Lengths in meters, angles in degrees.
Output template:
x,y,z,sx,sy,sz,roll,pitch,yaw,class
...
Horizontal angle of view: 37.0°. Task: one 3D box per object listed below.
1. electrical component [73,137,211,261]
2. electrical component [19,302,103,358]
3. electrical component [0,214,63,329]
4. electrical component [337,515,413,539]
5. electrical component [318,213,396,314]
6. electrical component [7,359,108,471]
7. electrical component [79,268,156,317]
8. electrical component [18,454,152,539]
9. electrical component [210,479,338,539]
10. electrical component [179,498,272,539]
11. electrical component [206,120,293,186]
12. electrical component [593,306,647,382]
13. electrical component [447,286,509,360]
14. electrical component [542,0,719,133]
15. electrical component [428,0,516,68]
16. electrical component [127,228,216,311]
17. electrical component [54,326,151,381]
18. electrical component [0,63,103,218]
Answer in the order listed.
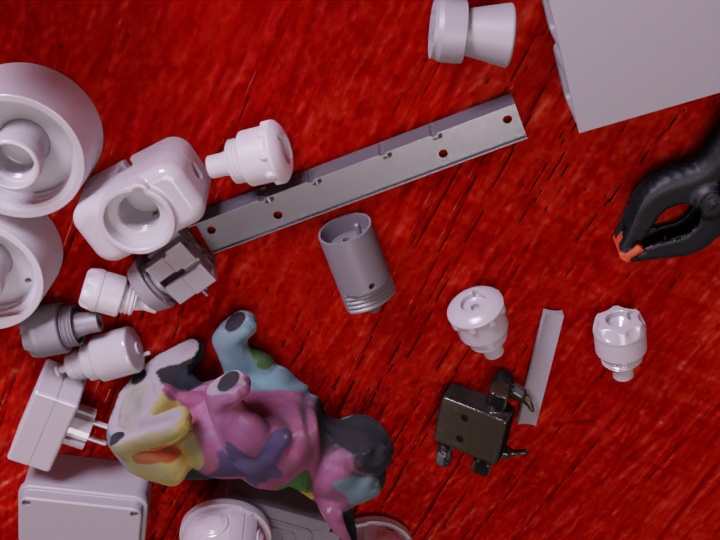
x,y,z,sx,sy,sz,roll,pitch,yaw,class
-0.164,-0.051,0.808,0.095,0.059,0.053,-25,120,14,electrical component
-0.242,0.047,0.879,0.062,0.043,0.043,-10,122,3,electrical component
-0.292,-0.004,0.835,0.108,0.060,0.108,-1,122,-1,electrical component
0.012,0.278,1.027,0.080,0.051,0.080,-1,122,-1,electrical component
0.000,0.000,0.854,0.043,0.043,0.081,-15,122,8,electrical component
-0.252,0.132,0.930,0.076,0.047,0.083,22,119,-15,electrical component
-0.194,0.022,0.869,0.061,0.035,0.035,17,121,-14,electrical component
-0.249,0.217,0.979,0.113,0.057,0.078,7,122,-6,electrical component
-0.080,0.226,0.988,0.113,0.057,0.078,19,120,-13,electrical component
-0.118,0.241,0.931,0.080,0.051,0.080,-1,122,-1,electrical component
-0.083,-0.083,0.800,0.062,0.048,0.048,-11,122,14,electrical component
0.219,0.065,0.901,0.043,0.043,0.062,-10,123,5,electrical component
0.102,0.047,0.888,0.048,0.048,0.062,-19,128,10,electrical component
0.225,-0.178,0.736,0.186,0.060,0.105,-15,121,8,electrical component
0.078,-0.166,0.750,0.055,0.045,0.045,4,122,-3,electrical component
-0.149,0.001,0.851,0.055,0.048,0.066,-35,117,10,electrical component
-0.217,0.074,0.898,0.078,0.040,0.040,-16,121,9,electrical component
-0.246,-0.089,0.782,0.108,0.060,0.108,-1,123,-1,electrical component
